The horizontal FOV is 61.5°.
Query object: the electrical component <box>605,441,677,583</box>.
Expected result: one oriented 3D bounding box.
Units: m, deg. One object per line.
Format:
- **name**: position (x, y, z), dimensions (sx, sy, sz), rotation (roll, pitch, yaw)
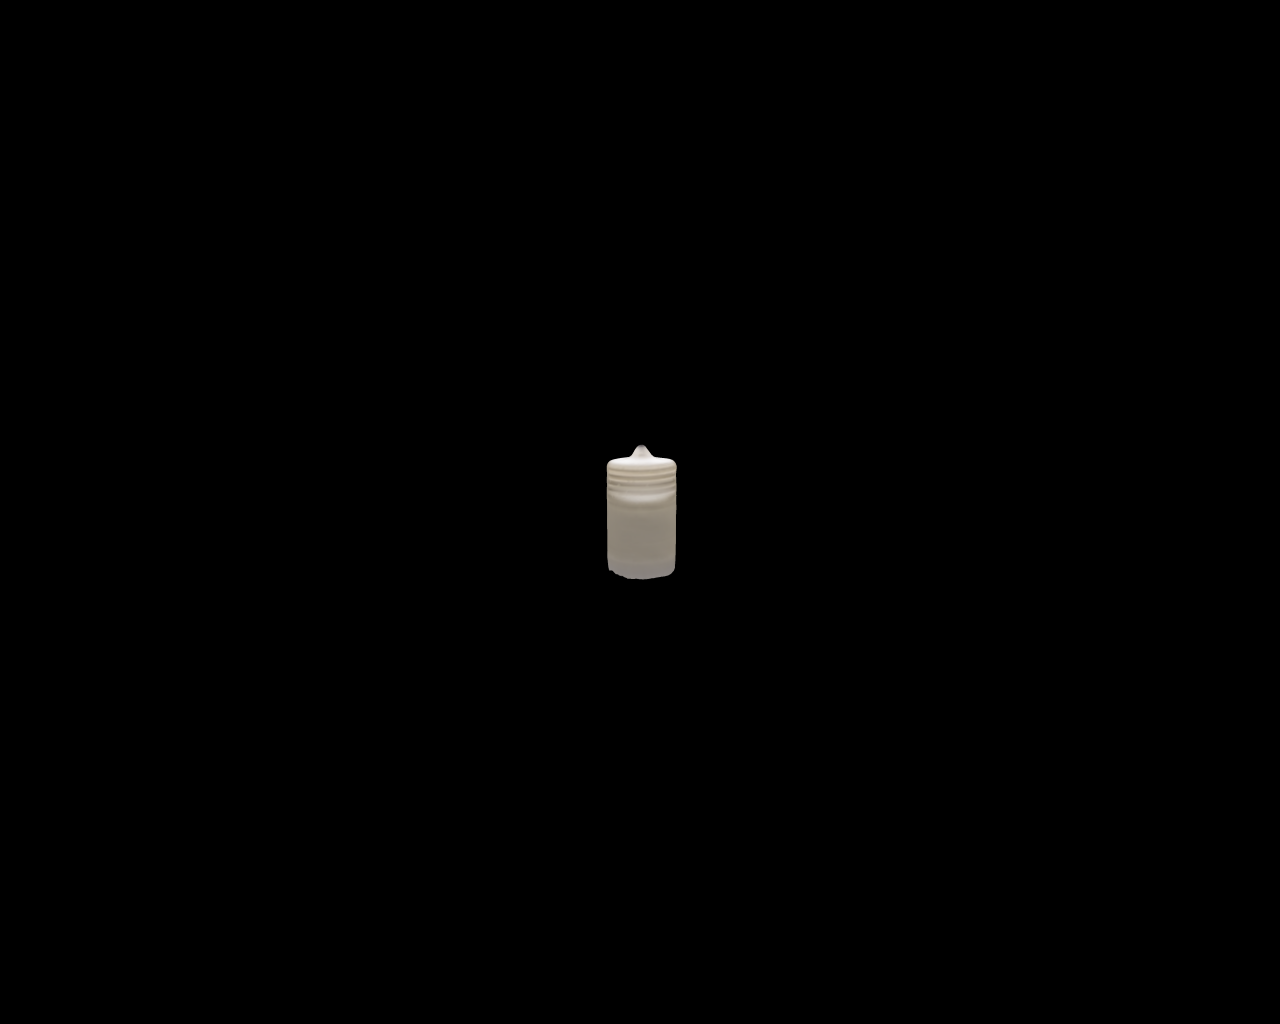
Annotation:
- **electrical component**: position (0.001, -0.003, 0.650), dimensions (0.043, 0.080, 0.043), rotation (0, 16, 0)
